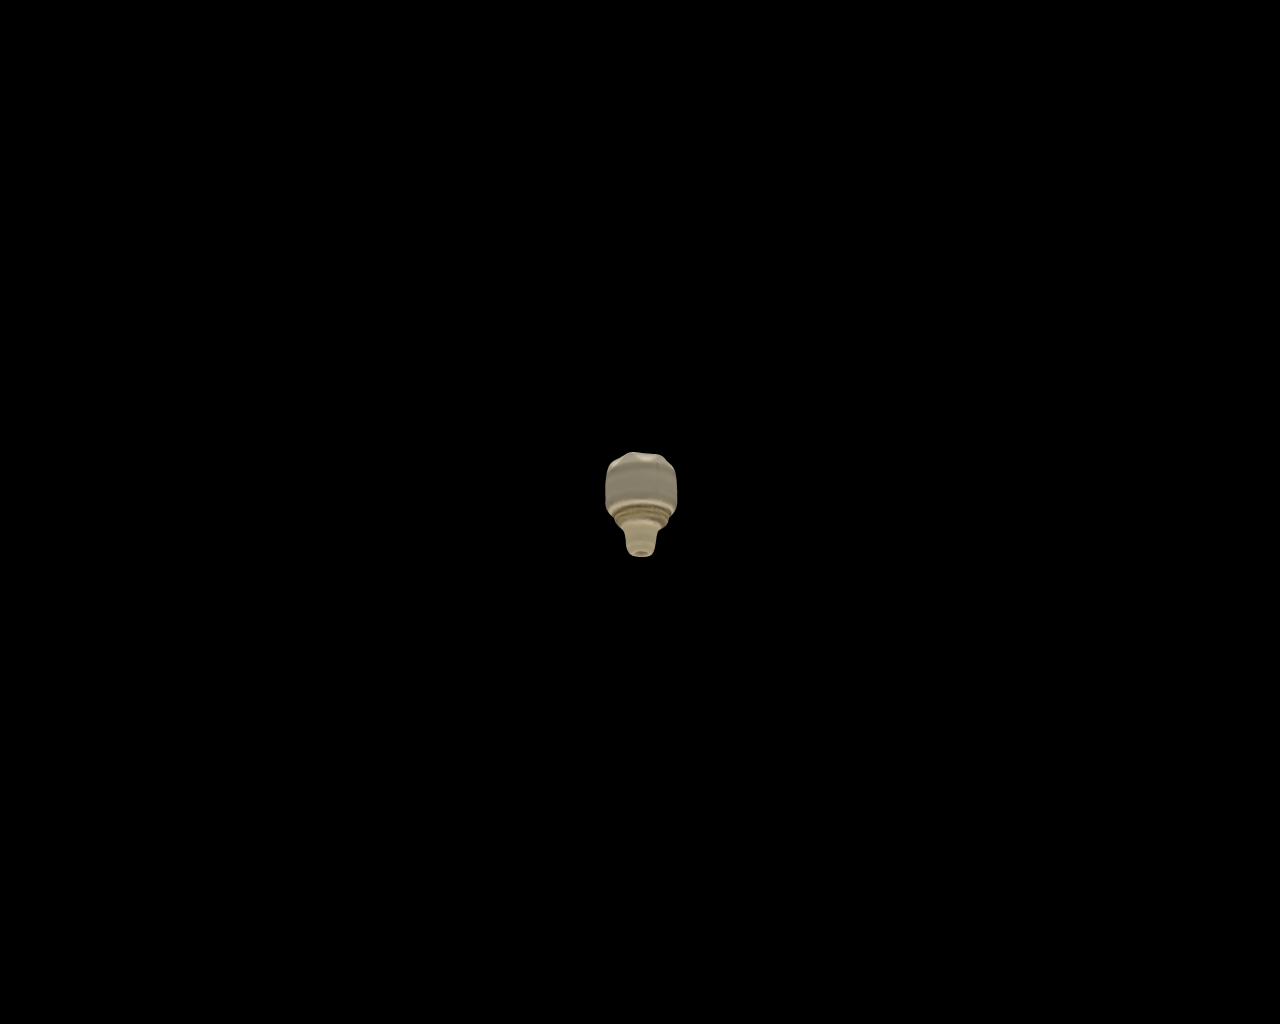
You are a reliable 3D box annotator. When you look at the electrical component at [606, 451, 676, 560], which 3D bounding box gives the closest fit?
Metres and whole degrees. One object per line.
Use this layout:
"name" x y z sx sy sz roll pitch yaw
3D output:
"electrical component" 0.001 -0.003 0.650 0.043 0.062 0.043 0 -22 0
